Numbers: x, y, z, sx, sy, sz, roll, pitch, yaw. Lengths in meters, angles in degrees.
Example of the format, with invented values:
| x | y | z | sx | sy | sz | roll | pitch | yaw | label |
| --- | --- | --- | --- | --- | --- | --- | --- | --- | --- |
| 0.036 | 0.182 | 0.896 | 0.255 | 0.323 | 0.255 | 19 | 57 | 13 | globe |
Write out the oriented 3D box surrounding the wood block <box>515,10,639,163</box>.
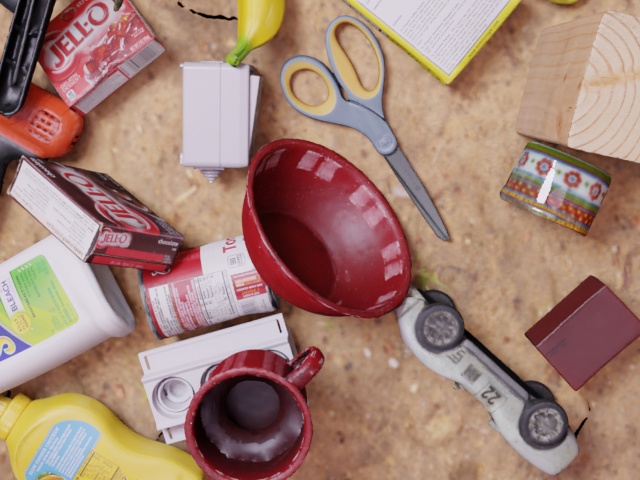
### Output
| x | y | z | sx | sy | sz | roll | pitch | yaw | label |
| --- | --- | --- | --- | --- | --- | --- | --- | --- | --- |
| 0.210 | -0.106 | 0.770 | 0.091 | 0.206 | 0.090 | 14 | 98 | -1 | wood block |

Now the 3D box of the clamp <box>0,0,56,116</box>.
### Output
| x | y | z | sx | sy | sz | roll | pitch | yaw | label |
| --- | --- | --- | --- | --- | --- | --- | --- | --- | --- |
| -0.206 | -0.205 | 0.803 | 0.036 | 0.210 | 0.165 | 19 | 142 | -3 | clamp |

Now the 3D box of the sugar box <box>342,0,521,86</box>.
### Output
| x | y | z | sx | sy | sz | roll | pitch | yaw | label |
| --- | --- | --- | --- | --- | --- | --- | --- | --- | --- |
| 0.063 | -0.211 | 0.839 | 0.176 | 0.048 | 0.093 | 40 | 97 | -1 | sugar box |

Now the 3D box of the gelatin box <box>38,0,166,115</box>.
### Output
| x | y | z | sx | sy | sz | roll | pitch | yaw | label |
| --- | --- | --- | --- | --- | --- | --- | --- | --- | --- |
| -0.179 | -0.154 | 0.847 | 0.089 | 0.030 | 0.073 | -37 | 72 | 5 | gelatin box |

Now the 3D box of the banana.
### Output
| x | y | z | sx | sy | sz | roll | pitch | yaw | label |
| --- | --- | --- | --- | --- | --- | --- | --- | --- | --- |
| -0.069 | -0.232 | 0.829 | 0.037 | 0.069 | 0.198 | -24 | 83 | 40 | banana |

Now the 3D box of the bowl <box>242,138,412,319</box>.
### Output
| x | y | z | sx | sy | sz | roll | pitch | yaw | label |
| --- | --- | --- | --- | --- | --- | --- | --- | --- | --- |
| -0.005 | 0.001 | 0.836 | 0.162 | 0.161 | 0.055 | 47 | 127 | -5 | bowl |

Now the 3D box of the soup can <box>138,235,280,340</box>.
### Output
| x | y | z | sx | sy | sz | roll | pitch | yaw | label |
| --- | --- | --- | --- | --- | --- | --- | --- | --- | --- |
| -0.089 | 0.037 | 0.867 | 0.102 | 0.068 | 0.068 | -14 | 98 | 3 | soup can |

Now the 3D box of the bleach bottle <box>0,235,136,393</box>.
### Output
| x | y | z | sx | sy | sz | roll | pitch | yaw | label |
| --- | --- | --- | --- | --- | --- | --- | --- | --- | --- |
| -0.282 | 0.092 | 0.869 | 0.251 | 0.068 | 0.102 | -31 | 76 | 3 | bleach bottle |

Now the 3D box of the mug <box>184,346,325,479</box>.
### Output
| x | y | z | sx | sy | sz | roll | pitch | yaw | label |
| --- | --- | --- | --- | --- | --- | --- | --- | --- | --- |
| -0.043 | 0.122 | 0.806 | 0.093 | 0.081 | 0.117 | 44 | 97 | -5 | mug |

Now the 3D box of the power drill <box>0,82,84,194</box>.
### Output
| x | y | z | sx | sy | sz | roll | pitch | yaw | label |
| --- | --- | --- | --- | --- | --- | --- | --- | --- | --- |
| -0.309 | -0.069 | 0.861 | 0.184 | 0.057 | 0.188 | 30 | 98 | -3 | power drill |

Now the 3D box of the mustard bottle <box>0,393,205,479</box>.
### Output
| x | y | z | sx | sy | sz | roll | pitch | yaw | label |
| --- | --- | --- | --- | --- | --- | --- | --- | --- | --- |
| -0.199 | 0.184 | 0.896 | 0.191 | 0.058 | 0.096 | 32 | 104 | -4 | mustard bottle |

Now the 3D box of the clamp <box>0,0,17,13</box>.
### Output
| x | y | z | sx | sy | sz | roll | pitch | yaw | label |
| --- | --- | --- | --- | --- | --- | --- | --- | --- | --- |
| -0.292 | -0.259 | 0.842 | 0.171 | 0.039 | 0.120 | 18 | 98 | -2 | clamp |

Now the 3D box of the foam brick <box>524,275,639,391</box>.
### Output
| x | y | z | sx | sy | sz | roll | pitch | yaw | label |
| --- | --- | --- | --- | --- | --- | --- | --- | --- | --- |
| 0.216 | 0.075 | 0.874 | 0.078 | 0.051 | 0.053 | -42 | 95 | 6 | foam brick |

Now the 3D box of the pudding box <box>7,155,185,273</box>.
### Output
| x | y | z | sx | sy | sz | roll | pitch | yaw | label |
| --- | --- | --- | --- | --- | --- | --- | --- | --- | --- |
| -0.174 | -0.019 | 0.827 | 0.114 | 0.089 | 0.039 | 34 | 102 | 33 | pudding box |

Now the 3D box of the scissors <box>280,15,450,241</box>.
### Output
| x | y | z | sx | sy | sz | roll | pitch | yaw | label |
| --- | --- | --- | --- | --- | --- | --- | --- | --- | --- |
| 0.032 | -0.081 | 0.873 | 0.096 | 0.016 | 0.202 | -17 | 98 | 5 | scissors |
